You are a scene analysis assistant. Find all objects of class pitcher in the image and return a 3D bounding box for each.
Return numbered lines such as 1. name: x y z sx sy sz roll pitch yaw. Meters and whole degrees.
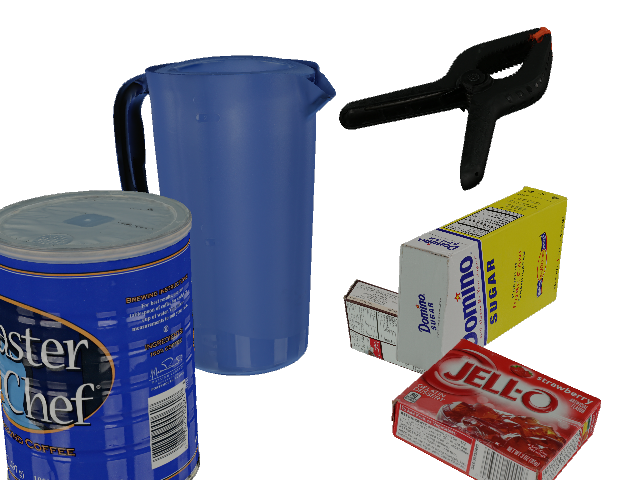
1. pitcher: -0.075 -0.024 0.846 0.144 0.243 0.149 -7 16 -22

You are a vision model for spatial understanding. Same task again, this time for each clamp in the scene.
1. clamp: 0.144 -0.126 0.963 0.209 0.036 0.165 -32 45 -18

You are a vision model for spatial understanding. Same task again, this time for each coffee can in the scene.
1. coffee can: -0.115 0.054 0.551 0.103 0.140 0.103 0 18 0

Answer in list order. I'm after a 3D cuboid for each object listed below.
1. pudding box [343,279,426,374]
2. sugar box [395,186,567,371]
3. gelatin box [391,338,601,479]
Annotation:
1. pudding box: 0.086 0.102 1.247 0.114 0.090 0.039 16 47 25
2. sugar box: 0.124 0.026 0.802 0.048 0.093 0.175 15 26 34
3. gelatin box: 0.094 0.095 0.578 0.089 0.030 0.073 24 37 30
